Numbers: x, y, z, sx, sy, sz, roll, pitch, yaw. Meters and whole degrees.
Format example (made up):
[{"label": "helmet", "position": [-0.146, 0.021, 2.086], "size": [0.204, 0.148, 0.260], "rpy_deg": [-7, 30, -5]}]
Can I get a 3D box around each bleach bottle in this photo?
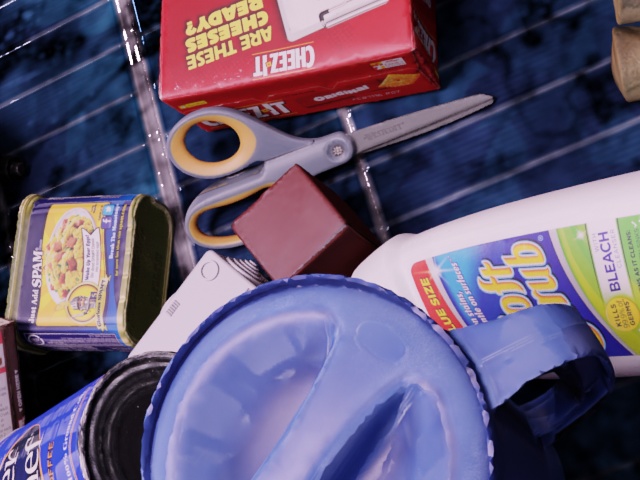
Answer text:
[{"label": "bleach bottle", "position": [0.107, 0.031, 0.539], "size": [0.251, 0.067, 0.102], "rpy_deg": [-16, 92, 38]}]

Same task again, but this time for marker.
[{"label": "marker", "position": [-0.263, -0.053, 0.767], "size": [0.121, 0.020, 0.020], "rpy_deg": [3, 76, 24]}]

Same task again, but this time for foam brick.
[{"label": "foam brick", "position": [-0.004, 0.001, 0.610], "size": [0.053, 0.078, 0.051], "rpy_deg": [-42, 65, 7]}]

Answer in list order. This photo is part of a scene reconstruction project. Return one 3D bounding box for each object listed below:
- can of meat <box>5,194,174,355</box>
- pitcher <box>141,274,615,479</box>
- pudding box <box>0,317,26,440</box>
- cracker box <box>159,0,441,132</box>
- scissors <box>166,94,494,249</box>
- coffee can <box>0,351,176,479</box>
[{"label": "can of meat", "position": [-0.144, 0.021, 0.675], "size": [0.084, 0.057, 0.102], "rpy_deg": [-2, 75, 20]}, {"label": "pitcher", "position": [0.046, 0.101, 0.467], "size": [0.149, 0.242, 0.145], "rpy_deg": [12, 80, 25]}, {"label": "pudding box", "position": [-0.233, 0.088, 0.672], "size": [0.114, 0.039, 0.090], "rpy_deg": [7, 107, 38]}, {"label": "cracker box", "position": [-0.014, -0.188, 0.672], "size": [0.164, 0.072, 0.213], "rpy_deg": [-8, 73, 21]}, {"label": "scissors", "position": [-0.006, -0.067, 0.640], "size": [0.202, 0.016, 0.096], "rpy_deg": [-33, 104, 13]}, {"label": "coffee can", "position": [-0.113, 0.130, 0.574], "size": [0.141, 0.102, 0.103], "rpy_deg": [-33, 61, 45]}]
